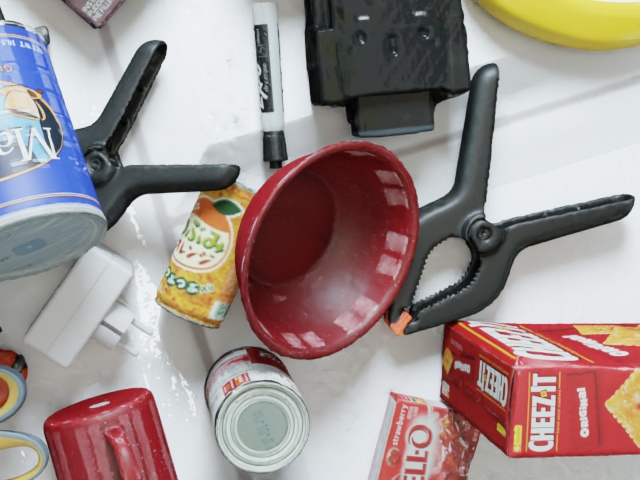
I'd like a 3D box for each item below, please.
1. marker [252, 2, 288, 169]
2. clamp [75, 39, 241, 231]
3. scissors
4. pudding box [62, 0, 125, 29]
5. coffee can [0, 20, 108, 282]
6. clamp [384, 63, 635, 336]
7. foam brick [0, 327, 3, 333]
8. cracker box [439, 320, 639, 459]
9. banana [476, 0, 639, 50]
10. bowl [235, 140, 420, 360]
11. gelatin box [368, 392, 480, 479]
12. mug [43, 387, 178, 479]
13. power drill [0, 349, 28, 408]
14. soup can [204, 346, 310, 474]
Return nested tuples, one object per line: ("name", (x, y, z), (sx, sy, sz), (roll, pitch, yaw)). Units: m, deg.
("marker", (-0.036, -0.113, 0.785), (0.020, 0.020, 0.121), (-5, 98, -9))
("clamp", (-0.152, -0.063, 0.756), (0.171, 0.039, 0.120), (-23, 74, 5))
("scissors", (-0.284, 0.126, 0.720), (0.201, 0.016, 0.096), (7, 94, -9))
("pudding box", (-0.154, -0.218, 0.742), (0.090, 0.039, 0.113), (39, 90, -12))
("coffee can", (-0.209, -0.056, 0.697), (0.102, 0.103, 0.140), (-20, 74, -6))
("clamp", (0.131, -0.005, 0.818), (0.164, 0.036, 0.210), (34, 93, -11))
("foam brick", (-0.254, 0.044, 0.700), (0.053, 0.051, 0.078), (-32, 98, -7))
("cracker box", (0.213, 0.102, 0.782), (0.213, 0.164, 0.072), (1, 95, -10))
("banana", (0.177, -0.182, 0.802), (0.197, 0.037, 0.069), (24, 94, -11))
("bowl", (-0.005, 0.001, 0.757), (0.161, 0.055, 0.162), (-19, 122, -35))
("gelatin box", (0.081, 0.170, 0.837), (0.073, 0.030, 0.089), (13, 95, -11))
("mug", (-0.146, 0.157, 0.757), (0.093, 0.117, 0.081), (-17, 95, -18))
("power drill", (-0.315, 0.077, 0.746), (0.184, 0.057, 0.187), (-43, 102, -2))
("soup can", (-0.047, 0.121, 0.773), (0.068, 0.102, 0.068), (-1, 97, -9))
